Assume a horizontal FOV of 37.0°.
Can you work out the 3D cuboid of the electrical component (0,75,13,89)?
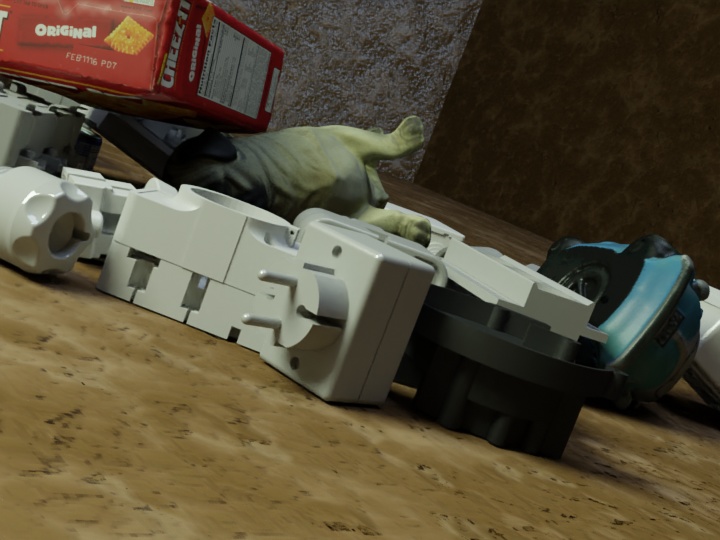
[{"bbox_3d":[-0.278,-0.136,0.728,0.062,0.096,0.061,22,8,11],"label":"electrical component"}]

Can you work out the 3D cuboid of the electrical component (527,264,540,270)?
[{"bbox_3d":[0.180,0.034,0.952,0.100,0.048,0.100,22,7,12],"label":"electrical component"}]

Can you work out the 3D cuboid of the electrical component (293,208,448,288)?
[{"bbox_3d":[0.000,0.000,0.673,0.095,0.053,0.059,19,7,-13],"label":"electrical component"}]

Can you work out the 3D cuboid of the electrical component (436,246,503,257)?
[{"bbox_3d":[0.088,0.007,0.876,0.055,0.055,0.047,27,13,39],"label":"electrical component"}]

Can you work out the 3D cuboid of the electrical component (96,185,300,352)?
[{"bbox_3d":[-0.068,-0.005,0.506,0.089,0.055,0.050,21,7,2],"label":"electrical component"}]

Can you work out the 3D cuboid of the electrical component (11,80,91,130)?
[{"bbox_3d":[-0.296,-0.150,0.922,0.089,0.061,0.150,15,9,-39],"label":"electrical component"}]

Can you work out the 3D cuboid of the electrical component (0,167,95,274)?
[{"bbox_3d":[-0.152,-0.025,0.475,0.062,0.043,0.043,22,7,25],"label":"electrical component"}]

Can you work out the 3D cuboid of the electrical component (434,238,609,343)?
[{"bbox_3d":[0.089,0.028,0.682,0.079,0.063,0.121,18,8,-22],"label":"electrical component"}]

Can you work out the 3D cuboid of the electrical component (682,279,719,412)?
[{"bbox_3d":[0.275,0.066,0.813,0.108,0.056,0.108,45,1,-14],"label":"electrical component"}]

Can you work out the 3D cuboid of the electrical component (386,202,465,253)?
[{"bbox_3d":[0.042,-0.032,1.055,0.100,0.048,0.100,18,8,-20],"label":"electrical component"}]

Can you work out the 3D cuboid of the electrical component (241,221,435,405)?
[{"bbox_3d":[-0.018,0.016,0.452,0.047,0.065,0.077,27,9,41],"label":"electrical component"}]

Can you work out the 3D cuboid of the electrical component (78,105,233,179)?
[{"bbox_3d":[-0.160,-0.112,0.876,0.079,0.063,0.121,29,-8,47],"label":"electrical component"}]

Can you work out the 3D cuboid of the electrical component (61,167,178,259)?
[{"bbox_3d":[-0.126,-0.027,0.553,0.055,0.048,0.066,9,11,-25],"label":"electrical component"}]

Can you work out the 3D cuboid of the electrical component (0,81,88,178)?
[{"bbox_3d":[-0.193,-0.067,0.591,0.079,0.063,0.121,21,7,-2],"label":"electrical component"}]
